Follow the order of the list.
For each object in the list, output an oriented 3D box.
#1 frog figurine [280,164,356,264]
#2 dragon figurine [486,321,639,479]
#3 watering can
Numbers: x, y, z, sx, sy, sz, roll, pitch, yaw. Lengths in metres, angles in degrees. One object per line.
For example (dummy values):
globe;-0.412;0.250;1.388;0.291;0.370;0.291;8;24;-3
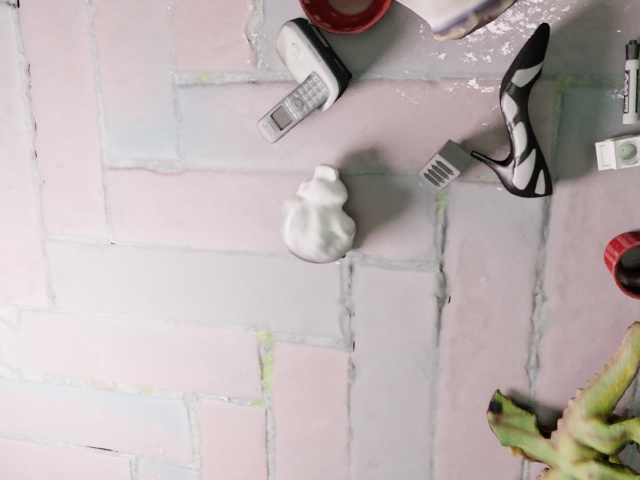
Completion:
frog figurine;0.003;-0.044;0.880;0.139;0.124;0.156;32;122;25
dragon figurine;0.407;0.317;0.870;0.242;0.123;0.407;1;101;23
watering can;0.155;-0.388;0.735;0.346;0.105;0.222;-29;108;7
